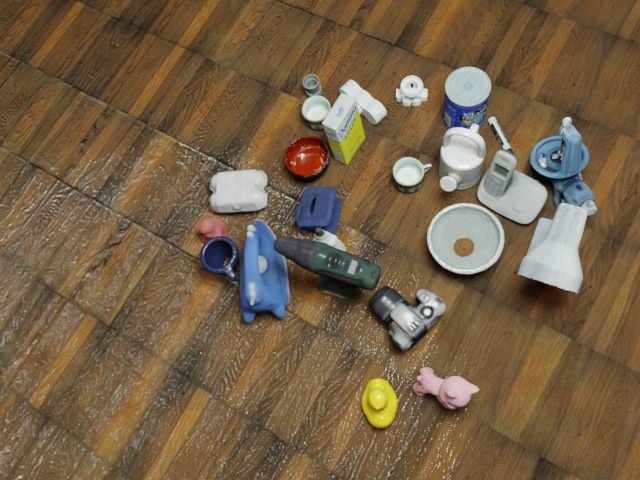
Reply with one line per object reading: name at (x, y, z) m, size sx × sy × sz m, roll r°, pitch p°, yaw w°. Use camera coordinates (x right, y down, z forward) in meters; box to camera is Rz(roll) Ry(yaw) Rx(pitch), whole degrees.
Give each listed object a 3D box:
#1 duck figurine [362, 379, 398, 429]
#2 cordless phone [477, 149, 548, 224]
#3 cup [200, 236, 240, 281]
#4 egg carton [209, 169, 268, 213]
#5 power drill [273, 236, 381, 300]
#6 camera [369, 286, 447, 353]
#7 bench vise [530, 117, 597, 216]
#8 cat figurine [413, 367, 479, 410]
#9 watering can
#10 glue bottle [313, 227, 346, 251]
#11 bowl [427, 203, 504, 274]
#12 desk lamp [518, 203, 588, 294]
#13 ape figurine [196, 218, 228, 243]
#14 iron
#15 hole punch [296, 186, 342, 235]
duck figurine at (0.124, 0.344, 1.213) m, size 0.077 × 0.086 × 0.104 m, roll -6°, pitch 71°, yaw 8°
cordless phone at (0.429, -0.122, 1.260) m, size 0.147 × 0.185 × 0.094 m, roll 29°, pitch 79°, yaw 17°
cup at (-0.220, 0.056, 1.361) m, size 0.092 × 0.095 × 0.117 m, roll -35°, pitch 70°, yaw -3°
egg carton at (-0.202, -0.120, 1.429) m, size 0.150 × 0.069 × 0.107 m, roll -5°, pitch 71°, yaw 8°
power drill at (0.023, 0.064, 1.256) m, size 0.229 × 0.209 × 0.076 m, roll 15°, pitch 75°, yaw 14°
camera at (0.185, 0.152, 1.257) m, size 0.143 × 0.101 × 0.136 m, roll -44°, pitch 71°, yaw -6°
bench vise at (0.547, -0.163, 1.235) m, size 0.121 × 0.220 × 0.207 m, roll -40°, pitch 70°, yaw -4°
cat figurine at (0.258, 0.308, 1.185) m, size 0.127 × 0.118 × 0.067 m, roll 19°, pitch 76°, yaw 15°
watering can at (0.322, -0.189, 1.295) m, size 0.100 × 0.194 × 0.173 m, roll 1°, pitch 72°, yaw 10°
glue bottle at (0.012, 0.005, 1.296) m, size 0.078 × 0.173 × 0.037 m, roll 8°, pitch 74°, yaw 13°
bowl at (0.326, 0.005, 1.295) m, size 0.167 × 0.075 × 0.167 m, roll -3°, pitch 72°, yaw 9°
desk lamp at (0.487, 0.023, 1.188) m, size 0.117 × 0.214 × 0.203 m, roll 19°, pitch 76°, yaw 15°
ape figurine at (-0.266, -0.024, 1.396) m, size 0.076 × 0.092 × 0.077 m, roll -39°, pitch 70°, yaw -4°
iron at (-0.146, 0.053, 1.324) m, size 0.118 × 0.141 × 0.258 m, roll -10°, pitch 71°, yaw 7°
hole punch at (-0.007, -0.072, 1.368) m, size 0.101 × 0.091 × 0.109 m, roll 8°, pitch 74°, yaw 12°
